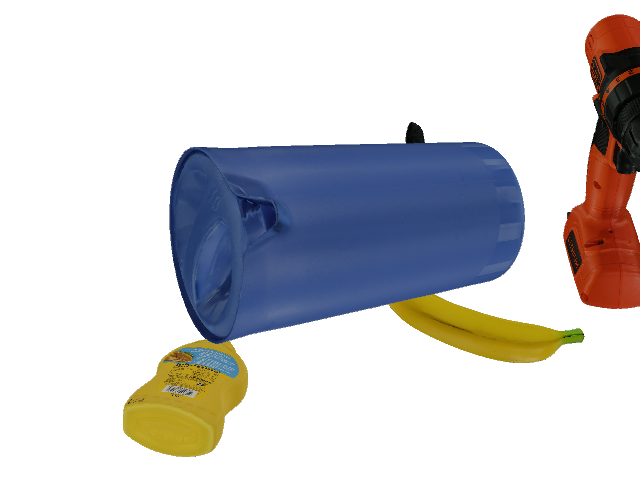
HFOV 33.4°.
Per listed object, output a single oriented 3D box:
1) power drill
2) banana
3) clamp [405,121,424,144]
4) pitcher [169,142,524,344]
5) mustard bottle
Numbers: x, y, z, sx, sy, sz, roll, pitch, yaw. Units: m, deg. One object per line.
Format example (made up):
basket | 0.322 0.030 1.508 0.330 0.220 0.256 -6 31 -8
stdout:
power drill | 0.218 -0.045 0.762 0.057 0.188 0.184 2 36 4
banana | 0.126 0.072 0.941 0.198 0.037 0.069 17 14 32
clamp | 0.091 -0.046 1.174 0.164 0.210 0.036 -15 -37 -28
pitcher | 0.017 -0.007 0.777 0.242 0.145 0.149 -7 33 -27
mustard bottle | -0.128 0.151 1.112 0.096 0.058 0.191 9 22 10
